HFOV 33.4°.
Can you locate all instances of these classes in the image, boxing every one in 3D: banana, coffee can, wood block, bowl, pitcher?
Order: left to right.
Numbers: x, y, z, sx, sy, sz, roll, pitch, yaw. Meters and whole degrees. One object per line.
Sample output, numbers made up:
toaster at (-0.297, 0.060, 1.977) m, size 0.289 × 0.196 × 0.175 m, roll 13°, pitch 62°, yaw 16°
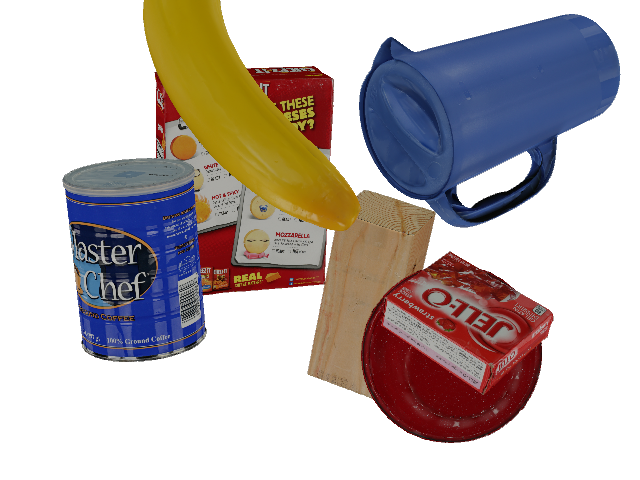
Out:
coffee can at (-0.147, 0.013, 0.856) m, size 0.103 × 0.140 × 0.103 m, roll -2°, pitch 17°, yaw 1°
banana at (-0.042, -0.083, 0.498) m, size 0.069 × 0.198 × 0.037 m, roll -14°, pitch -30°, yaw -10°
wood block at (0.057, 0.061, 1.213) m, size 0.090 × 0.206 × 0.090 m, roll 18°, pitch 24°, yaw 17°
bowl at (0.117, 0.104, 0.924) m, size 0.162 × 0.162 × 0.055 m, roll 0°, pitch 6°, yaw 0°
pitcher at (0.171, -0.127, 1.016) m, size 0.242 × 0.149 × 0.145 m, roll -22°, pitch 45°, yaw -29°

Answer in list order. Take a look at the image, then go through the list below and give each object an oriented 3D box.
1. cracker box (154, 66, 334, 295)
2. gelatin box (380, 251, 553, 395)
cracker box at (-0.077, -0.058, 1.043) m, size 0.164 × 0.214 × 0.072 m, roll -4°, pitch 21°, yaw -17°
gelatin box at (0.097, 0.052, 0.709) m, size 0.089 × 0.030 × 0.073 m, roll 32°, pitch 45°, yaw 29°
